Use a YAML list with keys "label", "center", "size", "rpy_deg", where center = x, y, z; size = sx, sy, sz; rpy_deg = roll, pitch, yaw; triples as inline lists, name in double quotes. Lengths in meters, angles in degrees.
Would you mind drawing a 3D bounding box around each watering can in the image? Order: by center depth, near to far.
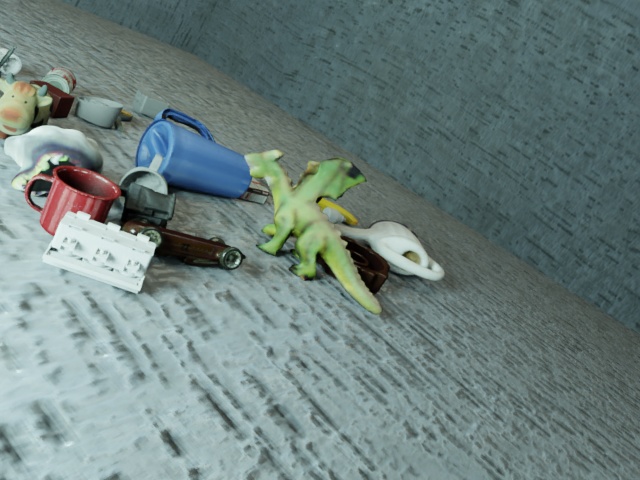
- label: "watering can"
  center: [0.170, 0.006, 1.358]
  size: [0.346, 0.103, 0.228]
  rpy_deg: [25, 16, -11]

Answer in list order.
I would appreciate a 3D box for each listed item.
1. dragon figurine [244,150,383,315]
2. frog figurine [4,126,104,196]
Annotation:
- label: "dragon figurine"
  center: [0.003, -0.053, 1.050]
  size: [0.413, 0.241, 0.122]
  rpy_deg: [31, 10, 15]
- label: "frog figurine"
  center: [-0.429, -0.145, 0.831]
  size: [0.138, 0.120, 0.162]
  rpy_deg: [-5, 44, -30]
